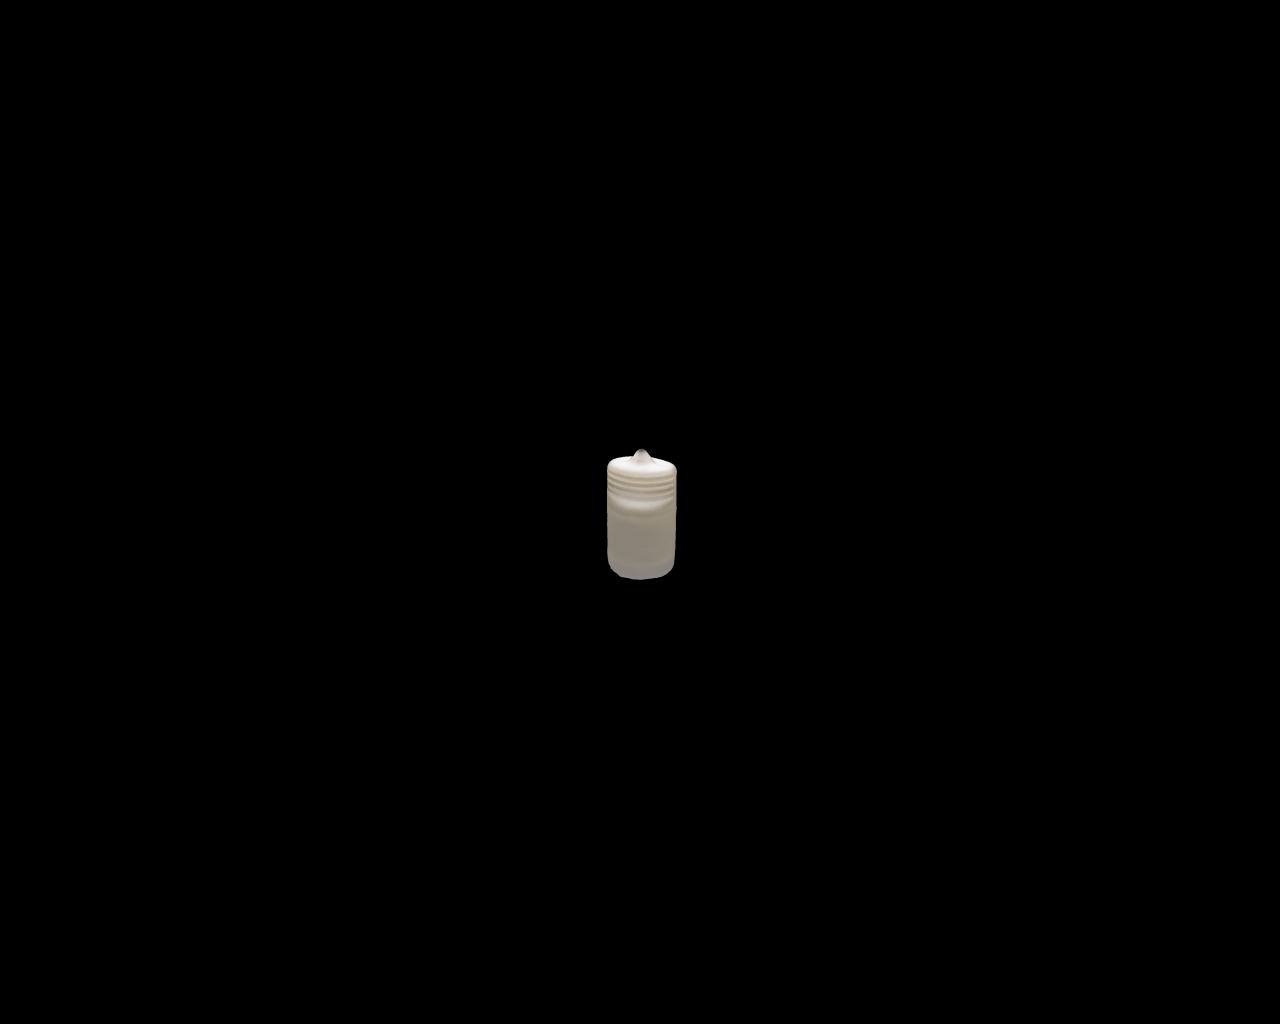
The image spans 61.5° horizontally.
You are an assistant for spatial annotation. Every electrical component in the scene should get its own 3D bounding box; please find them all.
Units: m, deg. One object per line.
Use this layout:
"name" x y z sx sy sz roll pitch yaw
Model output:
"electrical component" 0.001 -0.003 0.650 0.043 0.080 0.043 0 28 0
